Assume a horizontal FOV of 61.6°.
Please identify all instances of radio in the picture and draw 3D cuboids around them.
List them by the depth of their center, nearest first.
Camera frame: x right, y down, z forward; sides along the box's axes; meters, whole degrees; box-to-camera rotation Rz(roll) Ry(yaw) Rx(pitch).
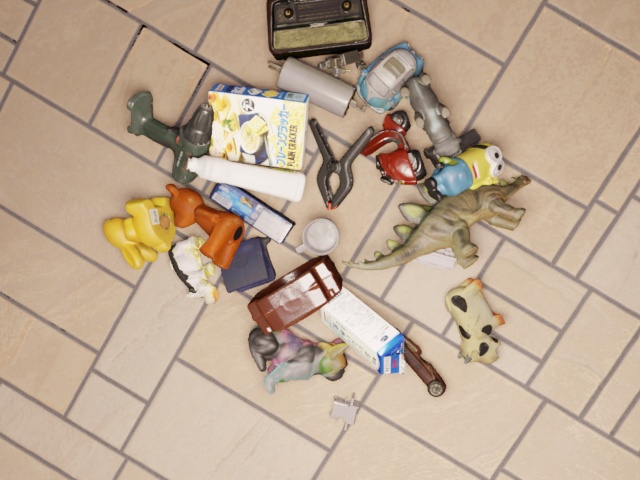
[{"bbox_3d":[-0.002,-0.484,1.202,0.230,0.073,0.131,-5,95,4],"label":"radio"}]

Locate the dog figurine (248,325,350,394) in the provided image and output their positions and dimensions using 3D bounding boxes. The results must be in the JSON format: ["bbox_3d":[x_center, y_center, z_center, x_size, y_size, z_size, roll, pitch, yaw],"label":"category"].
[{"bbox_3d":[-0.038,0.255,1.255,0.219,0.108,0.191,-23,90,1],"label":"dog figurine"}]

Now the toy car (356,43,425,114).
[{"bbox_3d":[0.159,-0.363,1.187,0.161,0.103,0.109,-43,92,8],"label":"toy car"}]

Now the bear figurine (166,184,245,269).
[{"bbox_3d":[-0.274,-0.037,1.212,0.196,0.120,0.132,23,76,13],"label":"bear figurine"}]

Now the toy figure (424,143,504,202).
[{"bbox_3d":[0.301,-0.147,1.129,0.180,0.089,0.082,-27,135,-9],"label":"toy figure"}]

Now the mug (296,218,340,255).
[{"bbox_3d":[-0.003,-0.004,1.226,0.109,0.107,0.081,-37,91,10],"label":"mug"}]

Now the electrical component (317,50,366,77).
[{"bbox_3d":[0.054,-0.392,1.198,0.078,0.102,0.045,0,113,43],"label":"electrical component"}]

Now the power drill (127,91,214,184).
[{"bbox_3d":[-0.331,-0.251,1.204,0.207,0.086,0.231,30,136,8],"label":"power drill"}]

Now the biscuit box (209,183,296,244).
[{"bbox_3d":[-0.157,-0.069,1.254,0.203,0.063,0.059,34,97,1],"label":"biscuit box"}]

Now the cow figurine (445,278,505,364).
[{"bbox_3d":[0.351,0.197,1.230,0.127,0.085,0.194,-30,95,0],"label":"cow figurine"}]

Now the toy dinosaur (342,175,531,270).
[{"bbox_3d":[0.275,-0.034,1.169,0.471,0.105,0.199,-32,63,-16],"label":"toy dinosaur"}]

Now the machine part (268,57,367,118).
[{"bbox_3d":[-0.007,-0.343,1.211,0.243,0.079,0.079,24,96,-1],"label":"machine part"}]

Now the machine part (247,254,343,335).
[{"bbox_3d":[-0.050,0.118,1.192,0.201,0.201,0.087,-29,95,6],"label":"machine part"}]

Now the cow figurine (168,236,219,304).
[{"bbox_3d":[-0.303,0.080,1.274,0.098,0.068,0.167,-18,90,11],"label":"cow figurine"}]

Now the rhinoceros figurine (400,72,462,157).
[{"bbox_3d":[0.237,-0.263,1.151,0.073,0.112,0.190,-29,91,10],"label":"rhinoceros figurine"}]

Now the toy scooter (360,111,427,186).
[{"bbox_3d":[0.154,-0.193,1.204,0.135,0.075,0.184,-19,70,12],"label":"toy scooter"}]

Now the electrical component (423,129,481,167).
[{"bbox_3d":[0.301,-0.204,1.212,0.119,0.047,0.075,-35,82,5],"label":"electrical component"}]

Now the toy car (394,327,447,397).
[{"bbox_3d":[0.220,0.276,1.244,0.053,0.089,0.202,-40,90,7],"label":"toy car"}]

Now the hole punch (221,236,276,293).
[{"bbox_3d":[-0.174,0.059,1.256,0.142,0.092,0.115,-21,89,9],"label":"hole punch"}]

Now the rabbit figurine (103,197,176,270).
[{"bbox_3d":[-0.429,-0.018,1.269,0.173,0.122,0.162,-8,104,19],"label":"rabbit figurine"}]
